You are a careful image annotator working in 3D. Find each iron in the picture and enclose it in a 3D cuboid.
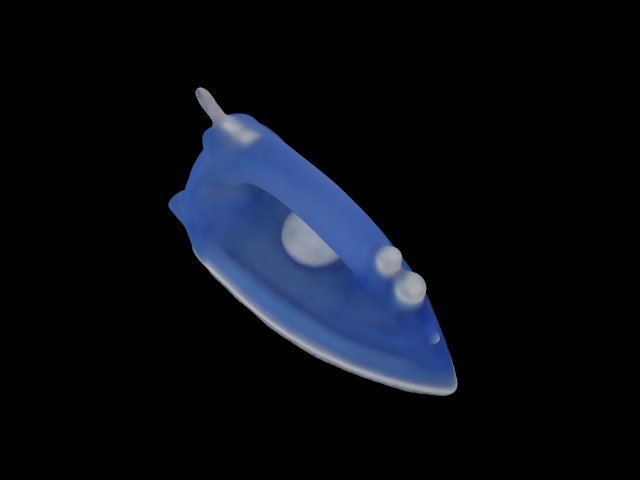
[{"bbox_3d":[0.004,0.001,0.400,0.257,0.141,0.119,39,69,18],"label":"iron"}]
